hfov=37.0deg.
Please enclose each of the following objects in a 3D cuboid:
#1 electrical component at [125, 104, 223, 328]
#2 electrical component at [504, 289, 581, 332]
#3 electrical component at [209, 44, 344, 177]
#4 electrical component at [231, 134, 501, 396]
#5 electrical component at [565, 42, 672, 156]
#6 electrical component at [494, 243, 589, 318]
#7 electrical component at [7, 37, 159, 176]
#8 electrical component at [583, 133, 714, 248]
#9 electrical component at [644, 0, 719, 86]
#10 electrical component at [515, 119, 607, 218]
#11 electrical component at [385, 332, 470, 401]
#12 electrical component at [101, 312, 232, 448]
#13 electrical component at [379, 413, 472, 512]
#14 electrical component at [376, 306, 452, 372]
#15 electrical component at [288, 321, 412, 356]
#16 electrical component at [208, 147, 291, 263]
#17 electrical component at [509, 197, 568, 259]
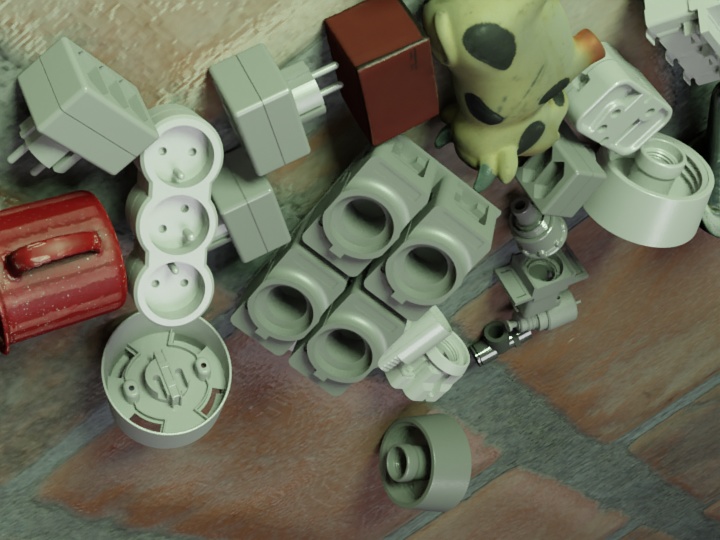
[{"bbox_3d":[-0.126,-0.039,0.699,0.052,0.074,0.138,-1,109,-23],"label":"electrical component"},{"bbox_3d":[0.184,0.043,1.094,0.078,0.040,0.040,-21,147,-14],"label":"electrical component"},{"bbox_3d":[-0.047,-0.110,0.688,0.077,0.047,0.065,-26,148,-6],"label":"electrical component"},{"bbox_3d":[0.000,0.000,0.787,0.105,0.060,0.186,37,122,-10],"label":"electrical component"},{"bbox_3d":[0.189,-0.135,0.828,0.054,0.059,0.095,-45,145,23],"label":"electrical component"},{"bbox_3d":[0.173,0.011,1.038,0.081,0.042,0.063,-19,148,-15],"label":"electrical component"},{"bbox_3d":[-0.171,-0.083,0.627,0.077,0.047,0.066,-37,147,13],"label":"electrical component"},{"bbox_3d":[0.248,-0.077,0.917,0.108,0.108,0.060,-11,138,-27],"label":"electrical component"},{"bbox_3d":[0.260,-0.184,0.805,0.063,0.078,0.121,-13,159,33],"label":"electrical component"},{"bbox_3d":[0.161,-0.086,0.852,0.076,0.083,0.047,3,136,-41],"label":"electrical component"},{"bbox_3d":[0.070,0.090,1.054,0.078,0.058,0.057,9,134,-46],"label":"electrical component"},{"bbox_3d":[-0.151,0.086,0.839,0.099,0.099,0.064,-16,152,-21],"label":"electrical component"},{"bbox_3d":[0.064,0.210,1.176,0.060,0.108,0.108,7,134,-35],"label":"electrical component"},{"bbox_3d":[0.042,0.066,1.009,0.081,0.043,0.043,-37,147,12],"label":"electrical component"},{"bbox_3d":[-0.008,0.030,0.910,0.138,0.052,0.073,7,133,-43],"label":"electrical component"},{"bbox_3d":[-0.097,-0.037,0.750,0.077,0.047,0.065,-26,148,-6],"label":"electrical component"},{"bbox_3d":[0.152,-0.042,0.946,0.048,0.048,0.062,-35,141,9],"label":"electrical component"}]
